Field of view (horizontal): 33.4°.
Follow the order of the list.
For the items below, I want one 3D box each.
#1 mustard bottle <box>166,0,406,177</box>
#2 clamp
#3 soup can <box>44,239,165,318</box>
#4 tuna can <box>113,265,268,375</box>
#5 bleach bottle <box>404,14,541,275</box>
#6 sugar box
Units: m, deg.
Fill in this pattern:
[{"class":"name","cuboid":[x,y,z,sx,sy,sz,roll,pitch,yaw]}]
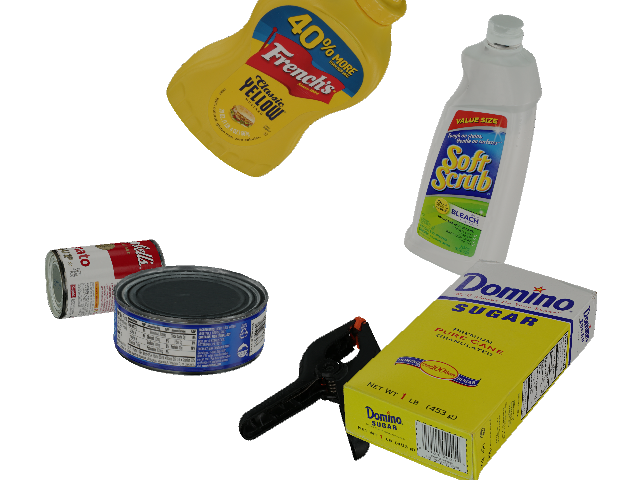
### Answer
[{"class":"mustard bottle","cuboid":[-0.010,-0.125,0.715,0.192,0.096,0.058,-34,21,34]},{"class":"clamp","cuboid":[0.017,0.134,0.967,0.120,0.039,0.171,17,43,26]},{"class":"soup can","cuboid":[-0.208,0.037,1.030,0.102,0.068,0.069,-6,3,-28]},{"class":"tuna can","cuboid":[-0.073,0.044,0.597,0.086,0.034,0.086,4,17,-1]},{"class":"bleach bottle","cuboid":[0.143,-0.088,0.982,0.103,0.251,0.068,26,41,27]},{"class":"sugar box","cuboid":[0.102,0.077,0.695,0.093,0.048,0.176,17,39,31]}]
